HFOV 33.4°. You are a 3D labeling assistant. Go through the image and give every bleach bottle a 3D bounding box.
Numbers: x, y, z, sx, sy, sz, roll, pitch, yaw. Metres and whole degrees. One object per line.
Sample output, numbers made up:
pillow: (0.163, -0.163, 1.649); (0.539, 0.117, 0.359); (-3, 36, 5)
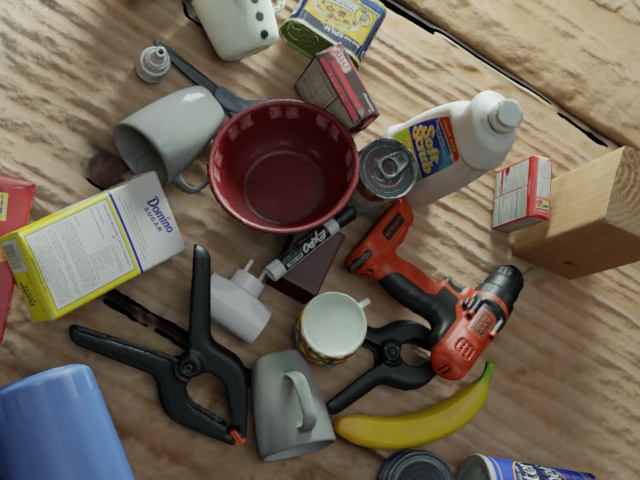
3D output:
bleach bottle: (0.143, -0.107, 1.140); (0.068, 0.251, 0.102); (0, 80, -18)

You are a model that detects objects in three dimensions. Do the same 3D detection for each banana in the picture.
banana: (0.109, 0.195, 1.182); (0.197, 0.037, 0.069); (-19, 101, -17)

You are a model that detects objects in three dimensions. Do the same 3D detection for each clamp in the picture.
clamp: (0.069, 0.138, 1.183); (0.171, 0.039, 0.120); (7, 77, -13)
clamp: (-0.132, 0.119, 1.105); (0.164, 0.036, 0.210); (-40, 100, 1)

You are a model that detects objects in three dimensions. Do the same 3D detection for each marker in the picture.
marker: (-0.007, 0.001, 1.139); (0.121, 0.020, 0.020); (-38, 92, -19)

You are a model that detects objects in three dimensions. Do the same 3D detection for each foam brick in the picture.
foam brick: (-0.016, 0.022, 1.171); (0.053, 0.051, 0.078); (29, 72, -7)

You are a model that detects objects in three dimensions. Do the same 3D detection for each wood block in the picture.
wood block: (0.312, -0.024, 1.202); (0.090, 0.206, 0.090); (23, 74, -12)

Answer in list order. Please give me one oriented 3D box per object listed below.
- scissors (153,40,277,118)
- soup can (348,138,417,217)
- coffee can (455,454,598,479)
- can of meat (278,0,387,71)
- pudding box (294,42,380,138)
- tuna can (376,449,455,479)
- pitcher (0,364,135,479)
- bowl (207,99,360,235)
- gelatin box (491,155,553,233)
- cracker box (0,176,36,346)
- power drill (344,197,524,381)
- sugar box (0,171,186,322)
scissors: (-0.091, -0.166, 1.203); (0.096, 0.016, 0.202); (-37, 92, -22)
soup can: (0.058, -0.068, 1.185); (0.068, 0.102, 0.068); (3, 79, -17)
coffee can: (0.227, 0.296, 1.169); (0.140, 0.103, 0.103); (12, 76, -16)
can of meat: (0.017, -0.251, 1.232); (0.102, 0.058, 0.084); (31, 70, -10)
pudding box: (0.017, -0.157, 1.183); (0.039, 0.114, 0.090); (-27, 89, -18)
tuna can: (0.106, 0.273, 1.171); (0.086, 0.034, 0.086); (3, 80, -17)
pitcher: (-0.245, 0.251, 1.018); (0.149, 0.145, 0.243); (-8, 76, -57)
bowl: (-0.039, -0.069, 1.142); (0.162, 0.055, 0.162); (0, 65, 0)
gelatin box: (0.236, -0.052, 1.246); (0.030, 0.089, 0.073); (10, 77, -18)
cracker box: (-0.381, 0.032, 1.042); (0.164, 0.072, 0.213); (13, 77, -16)
power drill: (0.133, 0.041, 1.199); (0.187, 0.057, 0.184); (43, 48, 0)
sugar box: (-0.225, 0.004, 1.076); (0.175, 0.048, 0.093); (-31, 105, -43)
